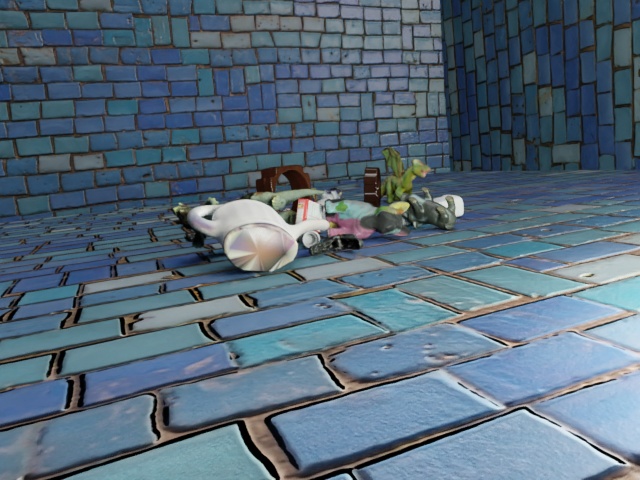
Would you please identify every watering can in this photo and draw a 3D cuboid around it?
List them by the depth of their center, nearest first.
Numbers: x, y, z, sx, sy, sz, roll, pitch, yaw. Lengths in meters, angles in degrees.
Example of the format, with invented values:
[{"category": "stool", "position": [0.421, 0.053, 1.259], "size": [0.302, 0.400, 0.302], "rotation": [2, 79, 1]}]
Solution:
[{"category": "watering can", "position": [-0.106, -0.019, 1.113], "size": [0.347, 0.102, 0.228], "rotation": [5, 23, -24]}]

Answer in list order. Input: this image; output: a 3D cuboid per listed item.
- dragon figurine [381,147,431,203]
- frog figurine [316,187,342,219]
[{"category": "dragon figurine", "position": [0.311, -0.272, 2.164], "size": [0.123, 0.240, 0.411], "rotation": [-15, 14, -30]}, {"category": "frog figurine", "position": [0.005, -0.085, 1.681], "size": [0.138, 0.120, 0.162], "rotation": [16, 57, 48]}]
